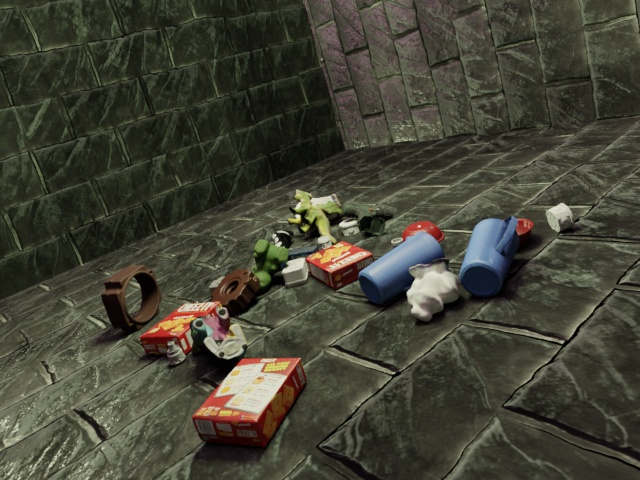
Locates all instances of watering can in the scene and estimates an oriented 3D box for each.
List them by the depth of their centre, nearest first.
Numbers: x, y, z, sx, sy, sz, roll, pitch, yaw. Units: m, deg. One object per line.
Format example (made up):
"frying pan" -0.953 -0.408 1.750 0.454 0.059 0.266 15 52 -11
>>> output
"watering can" 0.000 -0.118 2.405 0.224 0.102 0.355 -15 31 -3

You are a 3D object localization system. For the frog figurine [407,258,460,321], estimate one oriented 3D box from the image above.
"frog figurine" 0.294 0.144 1.339 0.137 0.163 0.120 -5 -35 18

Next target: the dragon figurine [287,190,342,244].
"dragon figurine" 0.007 -0.114 2.259 0.246 0.119 0.415 -28 46 -31
